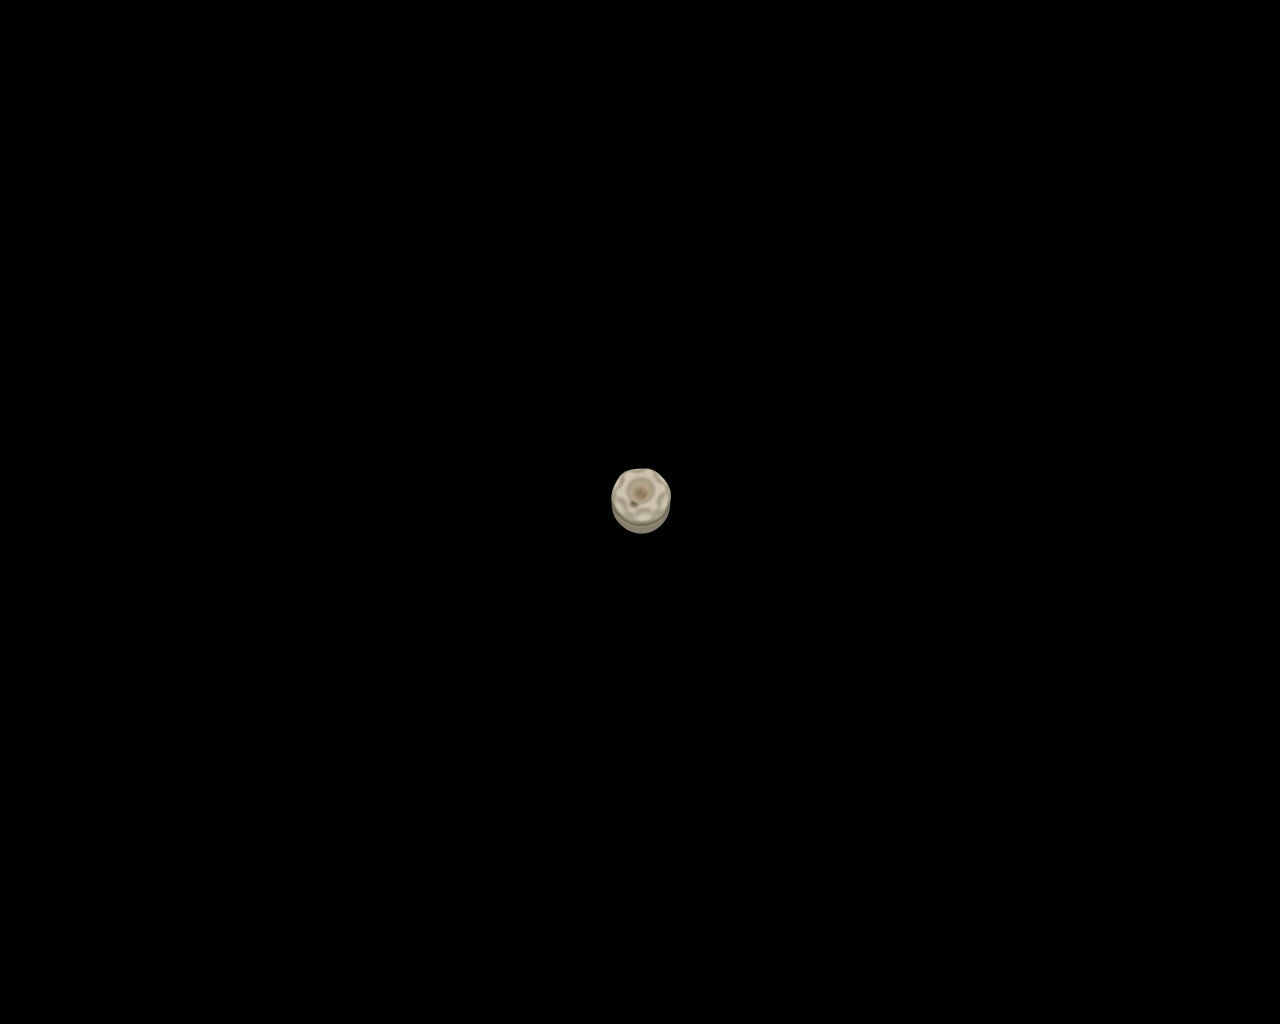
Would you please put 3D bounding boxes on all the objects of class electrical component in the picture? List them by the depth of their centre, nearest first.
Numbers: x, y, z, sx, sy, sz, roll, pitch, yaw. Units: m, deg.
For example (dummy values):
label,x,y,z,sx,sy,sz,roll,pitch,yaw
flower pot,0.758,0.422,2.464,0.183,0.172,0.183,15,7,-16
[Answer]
label,x,y,z,sx,sy,sz,roll,pitch,yaw
electrical component,0.001,-0.003,0.650,0.035,0.035,0.061,0,-20,0
